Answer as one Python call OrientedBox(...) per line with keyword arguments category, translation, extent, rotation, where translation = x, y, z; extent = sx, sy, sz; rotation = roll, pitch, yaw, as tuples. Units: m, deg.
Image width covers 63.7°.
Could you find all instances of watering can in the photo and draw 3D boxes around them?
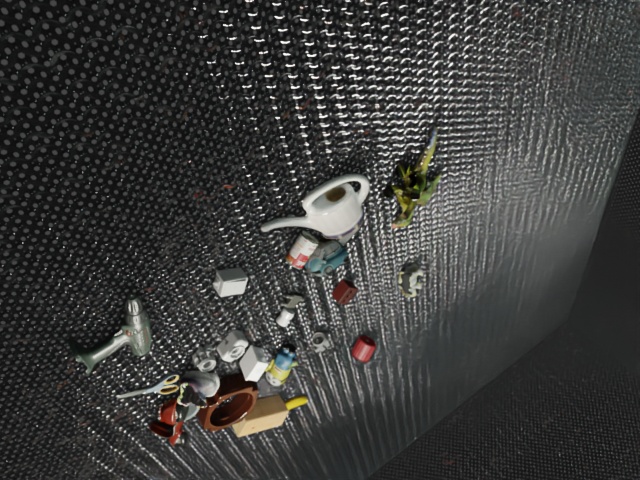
OrientedBox(category="watering can", translation=(0.005, -0.079, 1.576), extent=(0.347, 0.106, 0.220), rotation=(-30, 142, 3))

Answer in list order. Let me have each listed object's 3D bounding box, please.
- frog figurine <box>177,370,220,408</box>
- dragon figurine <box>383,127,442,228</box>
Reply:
OrientedBox(category="frog figurine", translation=(-0.391, 0.477, 1.716), extent=(0.136, 0.122, 0.161), rotation=(-23, -175, 23))
OrientedBox(category="dragon figurine", translation=(0.348, -0.200, 1.789), extent=(0.244, 0.123, 0.404), rotation=(-12, 135, -57))
